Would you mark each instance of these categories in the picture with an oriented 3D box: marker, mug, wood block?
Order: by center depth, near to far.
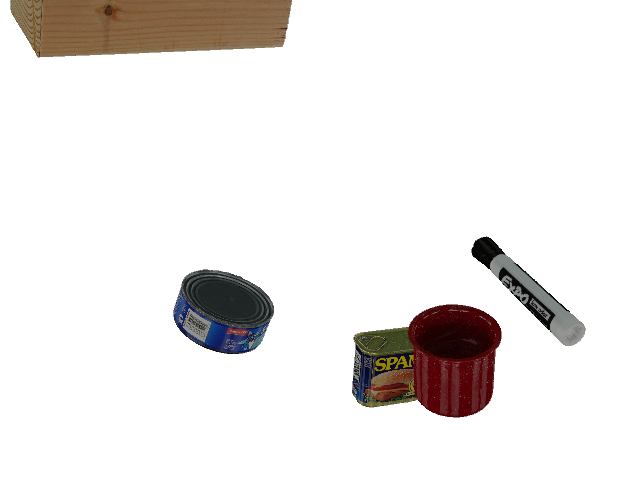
[{"bbox_3d":[0.143,0.032,0.750,0.020,0.020,0.121,0,30,-28],"label":"marker"},{"bbox_3d":[-0.132,-0.208,0.851,0.205,0.091,0.090,-8,39,-28],"label":"wood block"},{"bbox_3d":[0.143,0.119,1.092,0.093,0.081,0.117,19,39,31],"label":"mug"}]

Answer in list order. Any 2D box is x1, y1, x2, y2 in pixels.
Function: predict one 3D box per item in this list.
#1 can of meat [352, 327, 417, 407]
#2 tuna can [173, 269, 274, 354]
[{"bbox_3d":[0.093,0.167,1.402,0.102,0.084,0.057,-5,25,-19],"label":"can of meat"},{"bbox_3d":[-0.087,0.064,0.951,0.086,0.034,0.086,17,26,-9],"label":"tuna can"}]
